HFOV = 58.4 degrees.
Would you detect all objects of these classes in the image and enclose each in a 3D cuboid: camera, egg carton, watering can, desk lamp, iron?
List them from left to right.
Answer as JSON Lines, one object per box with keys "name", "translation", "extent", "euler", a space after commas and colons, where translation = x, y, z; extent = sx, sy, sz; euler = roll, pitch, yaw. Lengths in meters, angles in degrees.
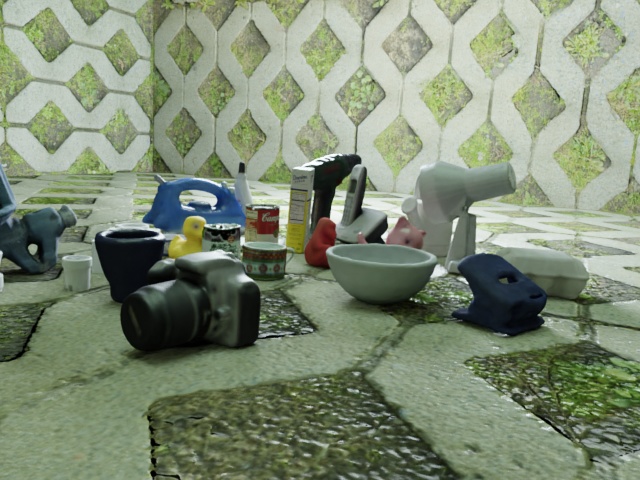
{"name": "camera", "translation": [-0.156, 0.064, 0.637], "extent": [0.142, 0.101, 0.137], "euler": [11, 12, 37]}
{"name": "iron", "translation": [-0.275, -0.081, 1.342], "extent": [0.259, 0.141, 0.118], "euler": [-4, 12, -36]}
{"name": "watering can", "translation": [0.243, -0.064, 1.256], "extent": [0.100, 0.194, 0.173], "euler": [7, 10, 21]}
{"name": "desk lamp", "translation": [0.288, -0.044, 1.093], "extent": [0.202, 0.213, 0.118], "euler": [9, 11, 29]}
{"name": "egg carton", "translation": [0.366, 0.054, 0.967], "extent": [0.150, 0.069, 0.107], "euler": [4, 10, 6]}

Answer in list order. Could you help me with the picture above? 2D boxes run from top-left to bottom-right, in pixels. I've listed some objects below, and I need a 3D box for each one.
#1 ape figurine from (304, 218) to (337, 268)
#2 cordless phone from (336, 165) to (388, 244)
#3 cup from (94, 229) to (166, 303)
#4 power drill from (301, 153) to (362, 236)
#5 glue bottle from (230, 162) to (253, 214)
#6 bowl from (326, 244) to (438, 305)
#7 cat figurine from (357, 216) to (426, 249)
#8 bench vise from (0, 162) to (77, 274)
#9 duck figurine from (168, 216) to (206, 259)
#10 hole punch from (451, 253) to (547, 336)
{"name": "ape figurine", "translation": [0.010, 0.004, 1.080], "extent": [0.076, 0.092, 0.078], "euler": [7, 10, 21]}
{"name": "cordless phone", "translation": [0.097, -0.078, 1.313], "extent": [0.094, 0.185, 0.147], "euler": [-2, 11, -29]}
{"name": "cup", "translation": [-0.269, 0.036, 0.787], "extent": [0.117, 0.095, 0.092], "euler": [9, 11, 32]}
{"name": "power drill", "translation": [0.021, -0.106, 1.387], "extent": [0.075, 0.208, 0.230], "euler": [10, 12, 37]}
{"name": "glue bottle", "translation": [-0.201, -0.111, 1.450], "extent": [0.077, 0.173, 0.037], "euler": [9, 11, 32]}
{"name": "bowl", "translation": [0.090, 0.054, 0.858], "extent": [0.167, 0.075, 0.167], "euler": [3, 10, 0]}
{"name": "cat figurine", "translation": [0.121, 0.015, 0.975], "extent": [0.128, 0.118, 0.067], "euler": [2, 10, -6]}
{"name": "bench vise", "translation": [-0.497, -0.057, 0.885], "extent": [0.121, 0.220, 0.208], "euler": [10, 12, 34]}
{"name": "duck figurine", "translation": [-0.233, -0.002, 1.050], "extent": [0.104, 0.086, 0.078], "euler": [10, 12, 35]}
{"name": "hole punch", "translation": [0.246, 0.070, 0.770], "extent": [0.109, 0.091, 0.100], "euler": [-5, 13, -41]}
